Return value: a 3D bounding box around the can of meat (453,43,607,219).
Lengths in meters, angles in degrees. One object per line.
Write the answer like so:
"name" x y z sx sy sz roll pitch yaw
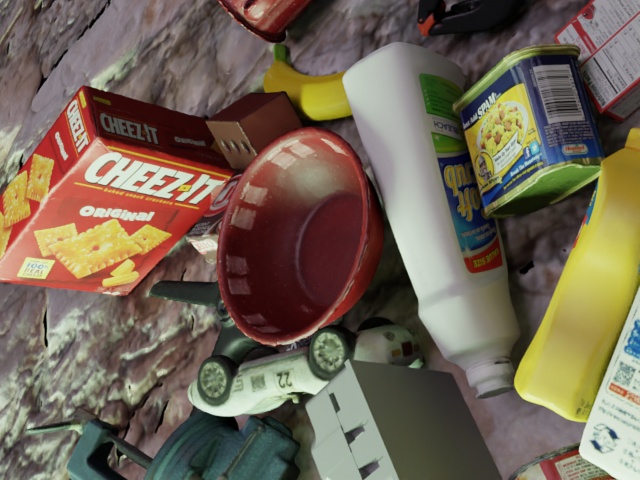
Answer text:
"can of meat" 0.139 -0.069 0.708 0.102 0.057 0.084 138 123 -62

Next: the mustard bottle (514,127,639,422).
"mustard bottle" 0.178 0.010 0.637 0.058 0.096 0.192 24 97 24

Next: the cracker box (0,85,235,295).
"cracker box" -0.202 -0.036 1.012 0.214 0.163 0.072 -43 54 32

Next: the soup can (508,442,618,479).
"soup can" 0.161 0.180 0.632 0.069 0.068 0.102 -43 52 32

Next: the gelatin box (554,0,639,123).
"gelatin box" 0.205 -0.132 0.693 0.089 0.030 0.073 -44 52 31

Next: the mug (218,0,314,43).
"mug" -0.041 -0.229 0.934 0.082 0.093 0.117 -42 18 26

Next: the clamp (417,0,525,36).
"clamp" 0.123 -0.211 0.757 0.172 0.039 0.120 -28 101 41

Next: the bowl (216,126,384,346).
"bowl" -0.005 0.001 0.785 0.162 0.055 0.162 -16 67 43

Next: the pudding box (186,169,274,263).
"pudding box" -0.049 -0.026 0.908 0.114 0.039 0.090 -5 44 45

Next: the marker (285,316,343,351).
"marker" -0.023 0.099 0.891 0.121 0.020 0.020 -49 48 27

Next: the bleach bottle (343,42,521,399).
"bleach bottle" 0.090 -0.012 0.751 0.068 0.102 0.251 -28 66 32

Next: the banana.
"banana" 0.008 -0.134 0.903 0.198 0.037 0.069 14 91 48

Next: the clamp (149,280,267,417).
"clamp" -0.078 0.056 0.946 0.210 0.036 0.165 -46 53 27

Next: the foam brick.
"foam brick" -0.054 -0.094 0.923 0.053 0.051 0.078 62 160 -18
